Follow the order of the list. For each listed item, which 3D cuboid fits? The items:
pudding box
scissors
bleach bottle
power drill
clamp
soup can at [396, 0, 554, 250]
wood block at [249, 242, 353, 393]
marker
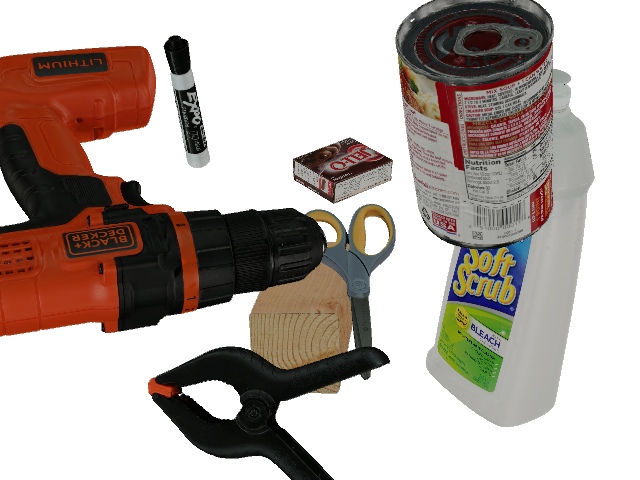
[{"bbox_3d":[0.031,-0.099,1.496,0.113,0.039,0.090,-26,40,-33],"label":"pudding box"},{"bbox_3d":[0.015,0.034,0.918,0.096,0.016,0.201,12,43,7],"label":"scissors"},{"bbox_3d":[0.132,0.002,0.733,0.068,0.251,0.103,-16,35,-29],"label":"bleach bottle"},{"bbox_3d":[-0.107,-0.033,0.582,0.184,0.057,0.188,-8,44,-19],"label":"power drill"},{"bbox_3d":[-0.038,0.131,0.755,0.171,0.120,0.039,3,-8,14],"label":"clamp"},{"bbox_3d":[0.074,-0.054,0.493,0.068,0.102,0.068,-7,43,6],"label":"soup can"},{"bbox_3d":[-0.014,0.078,1.157,0.091,0.090,0.206,1,20,6],"label":"wood block"},{"bbox_3d":[-0.105,-0.108,0.838,0.020,0.121,0.020,-3,45,3],"label":"marker"}]
